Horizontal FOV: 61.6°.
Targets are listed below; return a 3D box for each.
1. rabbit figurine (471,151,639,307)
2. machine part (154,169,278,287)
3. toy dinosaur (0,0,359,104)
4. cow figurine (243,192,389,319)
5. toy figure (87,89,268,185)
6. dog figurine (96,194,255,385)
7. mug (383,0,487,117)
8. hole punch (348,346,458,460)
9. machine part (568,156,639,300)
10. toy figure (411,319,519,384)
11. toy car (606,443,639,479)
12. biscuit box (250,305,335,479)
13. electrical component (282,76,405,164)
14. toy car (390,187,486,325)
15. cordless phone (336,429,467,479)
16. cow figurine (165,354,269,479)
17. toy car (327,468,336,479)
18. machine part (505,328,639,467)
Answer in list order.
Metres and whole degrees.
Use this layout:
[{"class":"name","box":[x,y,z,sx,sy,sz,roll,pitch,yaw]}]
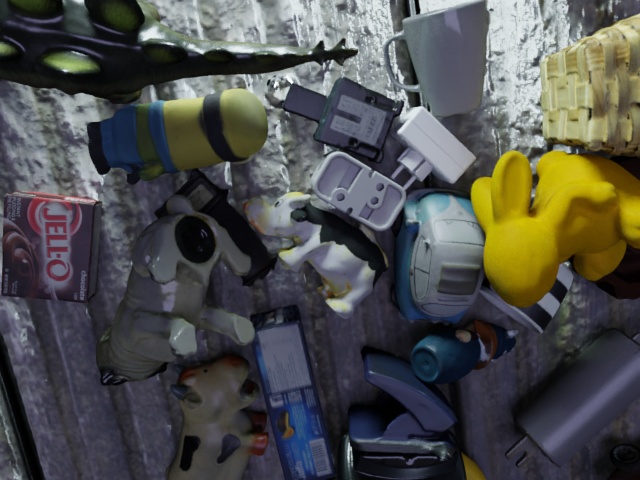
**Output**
[{"class":"rabbit figurine","box":[0.223,-0.013,0.523,0.173,0.122,0.162,-39,84,-17]},{"class":"machine part","box":[-0.110,-0.007,0.597,0.139,0.039,0.084,42,87,-10]},{"class":"toy dinosaur","box":[-0.208,-0.173,0.473,0.472,0.199,0.105,0,104,-3]},{"class":"cow figurine","box":[-0.002,-0.002,0.591,0.098,0.068,0.167,-45,105,-1]},{"class":"toy figure","box":[-0.142,-0.105,0.546,0.180,0.089,0.082,-8,107,-6]},{"class":"dog figurine","box":[-0.178,0.059,0.563,0.191,0.121,0.172,-17,69,37]},{"class":"mug","box":[0.125,-0.183,0.563,0.110,0.081,0.107,-10,110,17]},{"class":"hole punch","box":[0.092,0.178,0.608,0.116,0.142,0.092,5,91,1]},{"class":"machine part","box":[0.372,-0.019,0.628,0.179,0.056,0.179,-1,101,-4]},{"class":"toy figure","box":[0.171,0.124,0.620,0.154,0.064,0.058,-7,69,-39]},{"class":"toy car","box":[0.456,0.279,0.697,0.202,0.053,0.089,-22,113,-4]},{"class":"biscuit box","box":[-0.032,0.182,0.628,0.059,0.063,0.202,-12,103,-3]},{"class":"electrical component","box":[0.022,-0.136,0.577,0.119,0.048,0.074,23,98,-11]},{"class":"toy car","box":[0.134,0.025,0.592,0.109,0.103,0.161,7,99,-6]},{"class":"cordless phone","box":[0.092,0.312,0.612,0.147,0.089,0.184,1,91,-3]},{"class":"cow figurine","box":[-0.126,0.220,0.620,0.127,0.085,0.194,18,100,-15]},{"class":"toy car","box":[0.067,0.345,0.673,0.202,0.056,0.073,18,100,-9]},{"class":"machine part","box":[0.324,0.190,0.655,0.243,0.079,0.079,-44,102,3]}]
